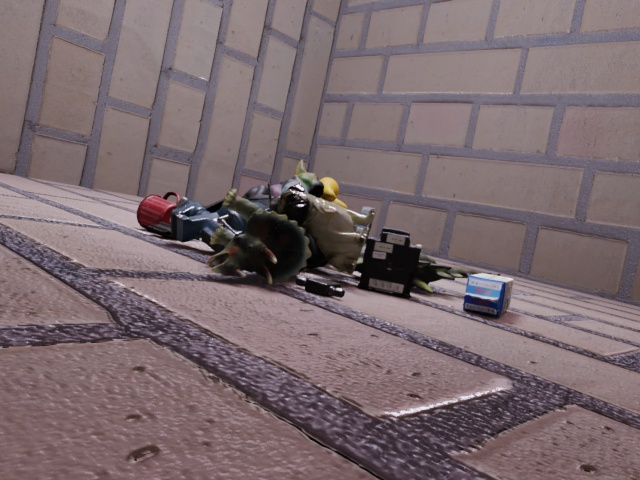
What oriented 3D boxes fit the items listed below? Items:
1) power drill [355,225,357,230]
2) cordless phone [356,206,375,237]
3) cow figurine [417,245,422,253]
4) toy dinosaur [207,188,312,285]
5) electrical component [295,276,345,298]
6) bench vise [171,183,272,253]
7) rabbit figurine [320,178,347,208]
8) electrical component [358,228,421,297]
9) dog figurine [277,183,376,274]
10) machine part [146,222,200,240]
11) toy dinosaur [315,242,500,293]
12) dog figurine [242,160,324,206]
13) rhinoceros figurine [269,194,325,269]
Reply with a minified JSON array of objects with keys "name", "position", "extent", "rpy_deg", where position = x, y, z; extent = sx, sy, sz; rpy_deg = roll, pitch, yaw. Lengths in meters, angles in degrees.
[{"name":"power drill","position":[0.041,0.008,1.447],"extent":[0.232,0.086,0.207],"rpy_deg":[-14,-12,31]},{"name":"cordless phone","position":[0.166,-0.008,1.662],"extent":[0.147,0.184,0.088],"rpy_deg":[14,-1,37]},{"name":"cow figurine","position":[0.198,0.065,1.459],"extent":[0.167,0.098,0.068],"rpy_deg":[-11,-8,43]},{"name":"toy dinosaur","position":[-0.083,0.017,1.013],"extent":[0.192,0.131,0.404],"rpy_deg":[30,1,18]},{"name":"electrical component","position":[0.007,0.081,0.931],"extent":[0.094,0.021,0.063],"rpy_deg":[13,3,29]},{"name":"bench vise","position":[-0.206,-0.044,1.212],"extent":[0.224,0.128,0.240],"rpy_deg":[24,34,38]},{"name":"rabbit figurine","position":[0.016,-0.099,1.517],"extent":[0.122,0.173,0.162],"rpy_deg":[-9,-19,21]},{"name":"electrical component","position":[0.145,0.044,1.107],"extent":[0.115,0.134,0.058],"rpy_deg":[13,1,3]},{"name":"dog figurine","position":[0.000,-0.019,1.102],"extent":[0.191,0.172,0.121],"rpy_deg":[20,38,5]},{"name":"machine part","position":[-0.349,-0.021,1.309],"extent":[0.084,0.039,0.139],"rpy_deg":[7,2,33]},{"name":"toy dinosaur","position":[0.210,0.067,1.293],"extent":[0.471,0.105,0.199],"rpy_deg":[1,14,-18]},{"name":"dog figurine","position":[-0.092,-0.121,1.388],"extent":[0.192,0.108,0.219],"rpy_deg":[10,40,7]},{"name":"rhinoceros figurine","position":[-0.058,-0.013,1.173],"extent":[0.112,0.073,0.190],"rpy_deg":[17,-38,53]}]
